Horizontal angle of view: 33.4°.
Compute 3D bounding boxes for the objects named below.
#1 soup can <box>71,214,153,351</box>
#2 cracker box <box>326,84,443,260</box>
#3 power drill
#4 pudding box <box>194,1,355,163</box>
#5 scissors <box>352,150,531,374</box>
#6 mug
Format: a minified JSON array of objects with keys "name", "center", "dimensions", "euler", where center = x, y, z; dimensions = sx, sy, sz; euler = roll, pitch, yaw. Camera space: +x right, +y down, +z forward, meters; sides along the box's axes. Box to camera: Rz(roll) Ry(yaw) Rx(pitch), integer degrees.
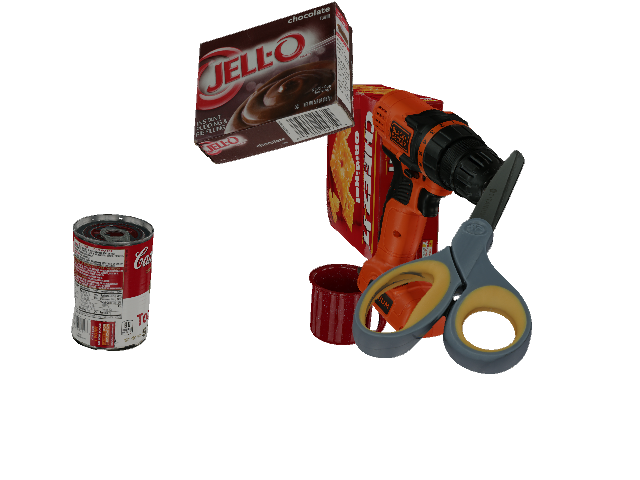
[{"name":"soup can","center":[-0.181,0.036,0.922],"dimensions":[0.068,0.102,0.068],"euler":[6,20,-2]},{"name":"cracker box","center":[0.060,-0.073,1.108],"dimensions":[0.072,0.164,0.214],"euler":[-2,13,-11]},{"name":"power drill","center":[0.091,-0.016,0.896],"dimensions":[0.057,0.188,0.185],"euler":[-2,27,-23]},{"name":"pudding box","center":[-0.033,-0.111,0.757],"dimensions":[0.114,0.090,0.039],"euler":[-12,-31,19]},{"name":"scissors","center":[0.096,0.009,0.573],"dimensions":[0.096,0.016,0.201],"euler":[25,44,30]},{"name":"mug","center":[0.038,0.090,1.422],"dimensions":[0.117,0.081,0.093],"euler":[18,27,30]}]
